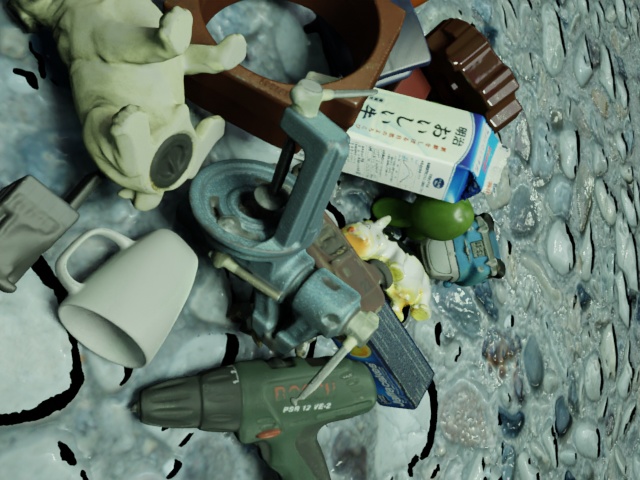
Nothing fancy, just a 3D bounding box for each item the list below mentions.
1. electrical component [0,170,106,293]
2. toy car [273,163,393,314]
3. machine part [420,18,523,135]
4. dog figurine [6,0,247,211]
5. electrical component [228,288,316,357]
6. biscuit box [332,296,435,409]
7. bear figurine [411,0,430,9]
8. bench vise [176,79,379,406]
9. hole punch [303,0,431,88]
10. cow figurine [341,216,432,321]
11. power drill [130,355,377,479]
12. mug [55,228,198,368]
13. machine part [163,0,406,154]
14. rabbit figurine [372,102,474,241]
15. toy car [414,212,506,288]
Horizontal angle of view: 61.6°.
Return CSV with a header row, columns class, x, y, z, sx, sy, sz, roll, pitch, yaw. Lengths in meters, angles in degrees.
class,x,y,z,sx,sy,sz,roll,pitch,yaw
electrical component,-0.217,-0.019,0.402,0.047,0.075,0.119,46,61,-31
toy car,-0.001,-0.002,0.576,0.089,0.053,0.202,-31,83,-31
machine part,0.194,-0.212,0.740,0.056,0.179,0.179,-41,117,-4
dog figurine,-0.179,-0.134,0.429,0.172,0.191,0.121,-65,163,5
electrical component,-0.045,0.085,0.571,0.102,0.045,0.078,40,62,-33
biscuit box,0.064,0.122,0.659,0.063,0.059,0.202,-51,118,-35
bear figurine,0.069,-0.385,0.679,0.195,0.132,0.120,44,31,-35
bench vise,-0.026,-0.013,0.454,0.129,0.240,0.224,-24,59,-41
hole punch,0.062,-0.239,0.643,0.142,0.092,0.115,-19,106,0
cow figurine,0.085,0.023,0.680,0.167,0.068,0.098,53,37,-30
power drill,-0.050,0.215,0.522,0.232,0.086,0.207,-9,90,-23
mug,-0.161,0.034,0.453,0.109,0.081,0.107,49,45,-20
machine part,-0.034,-0.201,0.530,0.201,0.087,0.201,28,66,-5
rabbit figurine,0.139,-0.066,0.684,0.121,0.159,0.170,29,43,-25
toy car,0.184,0.019,0.746,0.103,0.161,0.109,-13,89,1
